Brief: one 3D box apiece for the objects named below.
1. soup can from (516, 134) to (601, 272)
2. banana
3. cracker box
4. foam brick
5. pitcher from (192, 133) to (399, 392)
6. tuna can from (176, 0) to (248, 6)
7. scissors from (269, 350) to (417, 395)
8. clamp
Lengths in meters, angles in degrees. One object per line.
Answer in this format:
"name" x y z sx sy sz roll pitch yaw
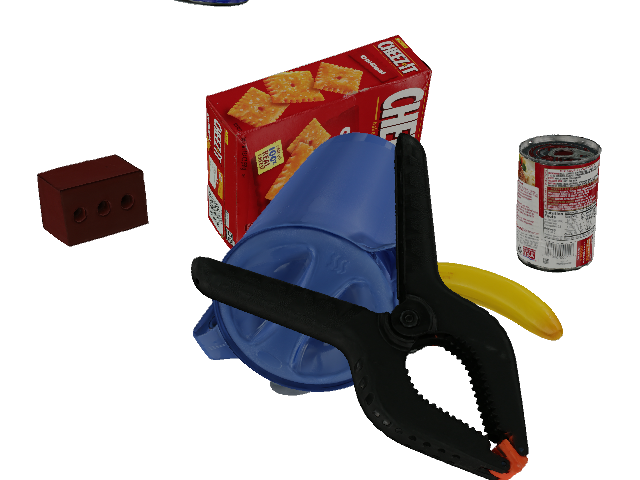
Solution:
"soup can" 0.203 -0.032 0.916 0.068 0.102 0.068 -3 24 1
"banana" 0.158 0.057 1.096 0.198 0.069 0.037 12 -40 24
"cracker box" -0.003 -0.091 1.044 0.213 0.164 0.072 -21 52 -22
"foam brick" -0.197 -0.036 0.921 0.078 0.053 0.051 -19 32 -31
"pitcher" 0.002 0.006 0.846 0.149 0.145 0.242 16 27 6
"tuna can" -0.094 -0.209 0.829 0.086 0.034 0.086 8 24 -4
"scissors" 0.021 0.145 1.208 0.201 0.016 0.096 1 25 -8
"clamp" 0.036 0.051 0.608 0.164 0.210 0.036 -26 -19 -15
